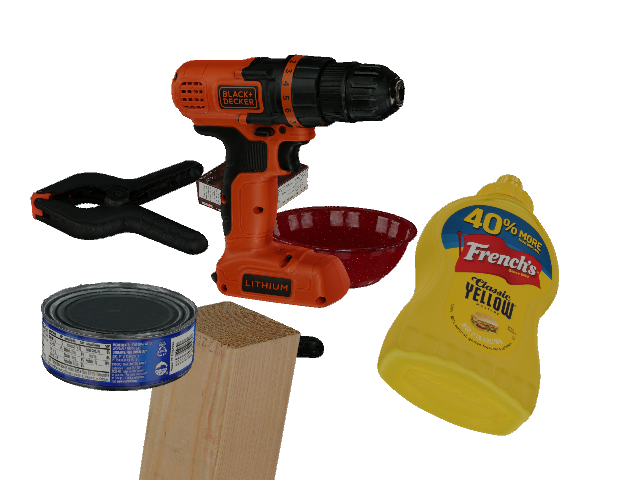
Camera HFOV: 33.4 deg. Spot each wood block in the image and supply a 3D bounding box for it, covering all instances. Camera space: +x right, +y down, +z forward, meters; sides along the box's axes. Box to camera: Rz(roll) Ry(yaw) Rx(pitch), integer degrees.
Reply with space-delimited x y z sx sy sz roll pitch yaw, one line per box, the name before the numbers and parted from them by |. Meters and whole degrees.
wood block | -0.094 0.169 0.949 0.090 0.206 0.090 20 18 34

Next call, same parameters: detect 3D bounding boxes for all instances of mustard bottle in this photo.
mustard bottle | 0.106 0.027 0.695 0.096 0.191 0.058 25 -41 -2

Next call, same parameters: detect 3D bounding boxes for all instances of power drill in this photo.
power drill | -0.021 -0.046 0.805 0.185 0.188 0.057 6 20 27

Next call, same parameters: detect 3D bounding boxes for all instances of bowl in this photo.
bowl | 0.020 0.010 1.116 0.162 0.055 0.162 1 17 -1

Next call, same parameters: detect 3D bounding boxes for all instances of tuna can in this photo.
tuna can | -0.112 0.053 0.596 0.086 0.034 0.086 5 16 -1

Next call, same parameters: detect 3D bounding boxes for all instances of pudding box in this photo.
pudding box | -0.082 -0.069 1.299 0.090 0.039 0.113 21 40 29

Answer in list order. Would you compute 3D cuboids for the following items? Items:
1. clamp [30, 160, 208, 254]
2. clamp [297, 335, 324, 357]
clamp | -0.188 -0.040 1.033 0.171 0.039 0.120 8 39 -5
clamp | -0.123 0.129 1.262 0.210 0.036 0.164 14 23 25
